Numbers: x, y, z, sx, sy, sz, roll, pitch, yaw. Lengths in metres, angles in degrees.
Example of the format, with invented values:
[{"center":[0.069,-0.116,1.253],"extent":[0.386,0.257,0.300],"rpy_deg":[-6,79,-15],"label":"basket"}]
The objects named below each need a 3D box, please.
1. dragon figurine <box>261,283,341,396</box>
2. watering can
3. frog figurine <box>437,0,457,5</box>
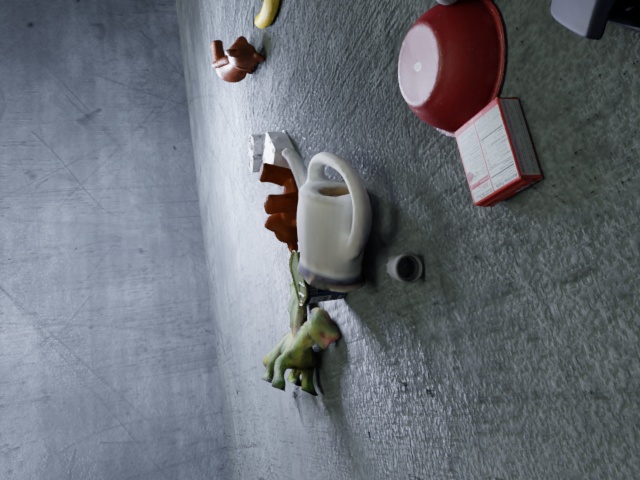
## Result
[{"center":[-0.057,0.207,1.160],"extent":[0.409,0.122,0.244],"rpy_deg":[177,106,-68],"label":"dragon figurine"},{"center":[0.003,-0.045,0.887],"extent":[0.351,0.104,0.221],"rpy_deg":[-142,50,-63],"label":"watering can"},{"center":[0.141,-0.309,0.509],"extent":[0.160,0.122,0.137],"rpy_deg":[11,93,31],"label":"frog figurine"}]
